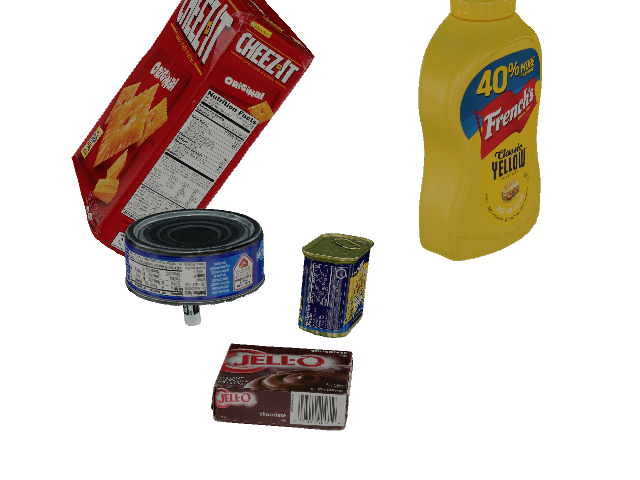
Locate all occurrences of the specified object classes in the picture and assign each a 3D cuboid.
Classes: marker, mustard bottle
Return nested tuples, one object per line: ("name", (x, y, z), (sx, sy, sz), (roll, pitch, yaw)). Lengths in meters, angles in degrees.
("marker", (-0.151, 0.042, 1.206), (0.020, 0.121, 0.020), (-3, 30, 1))
("mustard bottle", (0.106, -0.088, 0.700), (0.096, 0.192, 0.058), (-23, 33, -33))

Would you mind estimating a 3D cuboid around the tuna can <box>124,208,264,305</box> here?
("tuna can", (-0.077, 0.008, 0.653), (0.086, 0.034, 0.086), (0, 19, 0))

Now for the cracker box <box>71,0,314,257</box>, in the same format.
("cracker box", (-0.113, -0.105, 0.869), (0.072, 0.214, 0.164), (30, 15, -29))

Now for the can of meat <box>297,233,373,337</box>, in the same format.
("can of meat", (0.014, 0.045, 1.086), (0.057, 0.084, 0.102), (9, 14, 15))

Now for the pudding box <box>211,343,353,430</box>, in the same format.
("pudding box", (-0.030, 0.124, 0.915), (0.113, 0.039, 0.090), (5, 18, 3))
